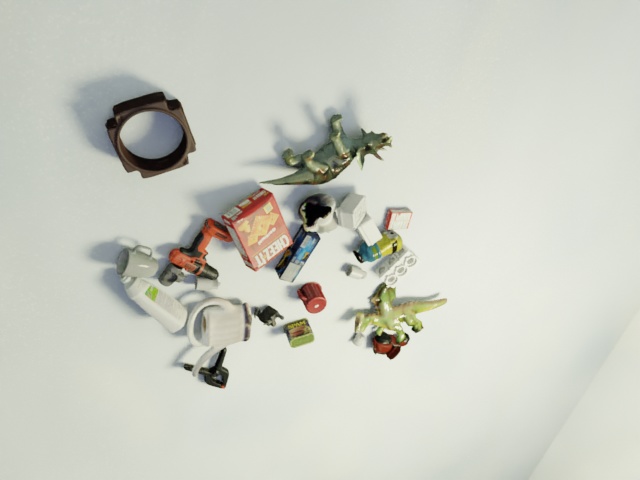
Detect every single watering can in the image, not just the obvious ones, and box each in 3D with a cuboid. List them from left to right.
[{"bbox_3d":[-0.351,0.333,1.802,0.225,0.106,0.340,-3,123,-21],"label":"watering can"}]

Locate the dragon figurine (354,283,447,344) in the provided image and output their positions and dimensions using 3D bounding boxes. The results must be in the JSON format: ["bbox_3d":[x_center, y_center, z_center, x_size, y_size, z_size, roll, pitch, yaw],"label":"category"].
[{"bbox_3d":[0.310,0.264,2.048,0.413,0.124,0.238,-32,121,-12],"label":"dragon figurine"}]

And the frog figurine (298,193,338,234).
[{"bbox_3d":[0.005,-0.085,1.695,0.136,0.124,0.159,-58,160,10],"label":"frog figurine"}]
